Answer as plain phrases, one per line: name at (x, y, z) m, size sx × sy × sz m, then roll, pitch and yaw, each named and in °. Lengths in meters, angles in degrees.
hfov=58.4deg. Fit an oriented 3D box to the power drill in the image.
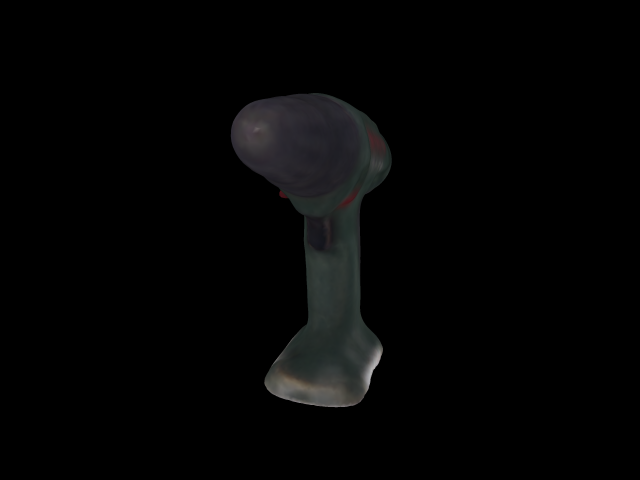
power drill at (0.004, 0.001, 0.400) m, size 0.075 × 0.208 × 0.230 m, roll 5°, pitch 19°, yaw 15°
